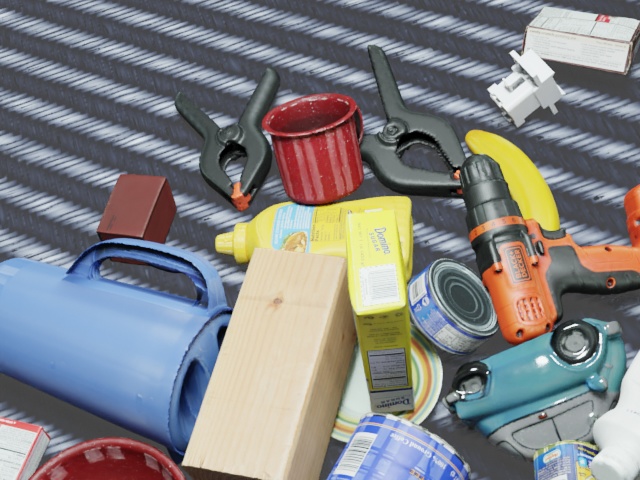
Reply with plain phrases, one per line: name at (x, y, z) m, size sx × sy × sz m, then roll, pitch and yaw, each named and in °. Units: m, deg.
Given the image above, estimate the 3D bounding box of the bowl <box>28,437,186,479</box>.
bowl at (-0.178, 0.250, 0.891) m, size 0.162 × 0.055 × 0.162 m, roll -5°, pitch 54°, yaw 6°

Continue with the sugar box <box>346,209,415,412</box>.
sugar box at (0.052, 0.064, 0.883) m, size 0.048 × 0.176 × 0.093 m, roll -7°, pitch 55°, yaw 6°

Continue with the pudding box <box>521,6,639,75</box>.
pudding box at (0.279, -0.213, 1.133) m, size 0.114 × 0.039 × 0.089 m, roll 12°, pitch 30°, yaw 19°

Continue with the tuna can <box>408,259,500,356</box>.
tuna can at (0.121, 0.059, 0.960) m, size 0.086 × 0.034 × 0.086 m, roll 25°, pitch 40°, yaw -24°

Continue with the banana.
banana at (0.193, -0.039, 1.045) m, size 0.069 × 0.037 × 0.198 m, roll -8°, pitch 54°, yaw 2°

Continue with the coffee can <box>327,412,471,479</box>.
coffee can at (0.044, 0.223, 0.844) m, size 0.103 × 0.103 × 0.140 m, roll 21°, pitch 61°, yaw 22°

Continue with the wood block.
wood block at (-0.034, 0.119, 0.913) m, size 0.091 × 0.090 × 0.206 m, roll 6°, pitch 59°, yaw 19°

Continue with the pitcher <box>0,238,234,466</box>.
pitcher at (-0.193, 0.085, 0.961) m, size 0.243 × 0.145 × 0.149 m, roll 15°, pitch 60°, yaw 22°

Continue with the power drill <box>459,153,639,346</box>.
power drill at (0.229, -0.005, 0.970) m, size 0.187 × 0.057 × 0.184 m, roll -10°, pitch 71°, yaw -7°

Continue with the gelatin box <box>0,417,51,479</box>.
gelatin box at (-0.295, 0.204, 0.958) m, size 0.073 × 0.030 × 0.089 m, roll 10°, pitch 57°, yaw 14°

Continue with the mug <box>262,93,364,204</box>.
mug at (0.004, -0.094, 1.053) m, size 0.093 × 0.081 × 0.117 m, roll 10°, pitch 37°, yaw 36°

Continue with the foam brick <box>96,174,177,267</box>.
foam brick at (-0.186, -0.021, 1.087) m, size 0.053 × 0.051 × 0.078 m, roll 7°, pitch 56°, yaw 15°

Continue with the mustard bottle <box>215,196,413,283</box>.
mustard bottle at (-0.007, 0.002, 1.035) m, size 0.192 × 0.058 × 0.096 m, roll -1°, pitch 45°, yaw 8°

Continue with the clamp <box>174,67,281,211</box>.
clamp at (-0.084, -0.112, 1.140) m, size 0.120 × 0.039 × 0.171 m, roll -25°, pitch 59°, yaw 8°

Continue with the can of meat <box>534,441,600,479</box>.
can of meat at (0.215, 0.211, 0.831) m, size 0.102 × 0.058 × 0.084 m, roll 24°, pitch 49°, yaw -23°

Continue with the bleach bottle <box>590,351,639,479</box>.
bleach bottle at (0.288, 0.113, 0.852) m, size 0.103 × 0.068 × 0.250 m, roll 17°, pitch 40°, yaw 42°

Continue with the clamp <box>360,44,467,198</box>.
clamp at (0.079, -0.114, 1.114) m, size 0.210 × 0.036 × 0.164 m, roll 28°, pitch 73°, yaw 25°
